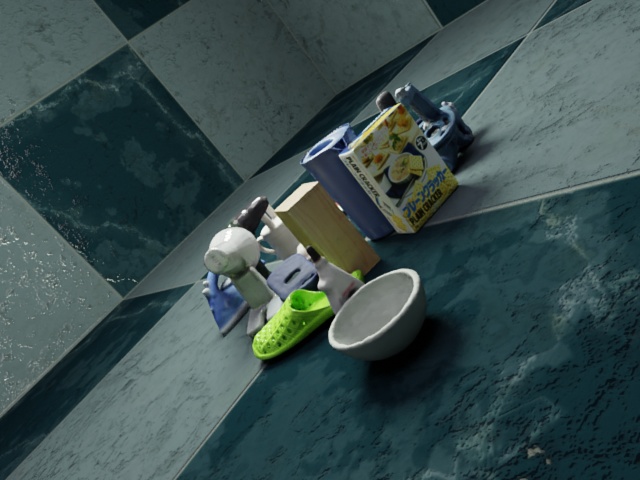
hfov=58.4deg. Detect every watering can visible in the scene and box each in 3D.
[{"bbox_3d":[-0.101,-0.037,1.506,0.173,0.194,0.100,-41,17,-5],"label":"watering can"}]

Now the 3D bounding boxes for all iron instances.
[{"bbox_3d":[-0.242,0.118,1.499,0.118,0.141,0.258,-30,19,31],"label":"iron"}]

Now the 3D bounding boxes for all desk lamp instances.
[{"bbox_3d":[-0.177,0.082,1.322,0.118,0.214,0.203,-37,17,9],"label":"desk lamp"}]

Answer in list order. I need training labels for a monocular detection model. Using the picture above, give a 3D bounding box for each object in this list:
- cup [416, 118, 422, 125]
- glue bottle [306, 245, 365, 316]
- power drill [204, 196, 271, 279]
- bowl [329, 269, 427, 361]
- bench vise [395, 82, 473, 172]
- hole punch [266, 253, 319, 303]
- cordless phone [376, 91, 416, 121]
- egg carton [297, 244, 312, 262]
[{"bbox_3d":[0.267,-0.253,1.450,0.117,0.095,0.092,-23,23,45],"label":"cup"},{"bbox_3d":[0.031,0.076,0.952,0.037,0.173,0.078,-19,26,50],"label":"glue bottle"},{"bbox_3d":[-0.167,0.031,1.444,0.229,0.209,0.075,-38,17,5],"label":"power drill"},{"bbox_3d":[0.098,0.124,0.855,0.167,0.075,0.167,-36,17,13],"label":"bowl"},{"bbox_3d":[0.251,-0.276,1.321,0.121,0.220,0.207,-32,18,25],"label":"bench vise"},{"bbox_3d":[-0.047,0.090,1.235,0.109,0.091,0.101,-43,17,-11],"label":"hole punch"},{"bbox_3d":[0.193,-0.303,1.582,0.148,0.185,0.094,-45,17,-19],"label":"cordless phone"},{"bbox_3d":[0.013,0.005,1.369,0.107,0.069,0.150,-22,24,46],"label":"egg carton"}]
